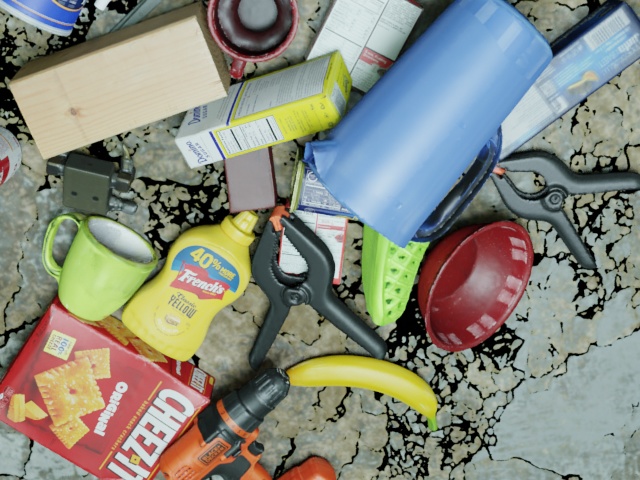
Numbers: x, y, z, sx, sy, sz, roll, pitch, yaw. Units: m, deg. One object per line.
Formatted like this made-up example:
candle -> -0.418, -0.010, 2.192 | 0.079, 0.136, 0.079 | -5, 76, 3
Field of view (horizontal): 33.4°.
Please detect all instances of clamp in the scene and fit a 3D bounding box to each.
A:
clamp -> 0.269, -0.056, 1.182 | 0.171, 0.039, 0.120 | 32, 103, -8
clamp -> -0.032, 0.062, 1.197 | 0.165, 0.036, 0.210 | -14, 115, 17

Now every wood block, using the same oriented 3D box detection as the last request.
wood block -> -0.207, -0.170, 1.125 | 0.206, 0.090, 0.091 | -18, 113, 6

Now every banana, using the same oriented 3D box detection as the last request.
banana -> 0.059, 0.171, 1.256 | 0.197, 0.037, 0.070 | 20, 106, -5

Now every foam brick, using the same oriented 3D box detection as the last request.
foam brick -> -0.077, -0.076, 1.176 | 0.053, 0.051, 0.078 | -5, 107, 2

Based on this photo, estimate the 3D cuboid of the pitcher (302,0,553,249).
pitcher -> 0.113, -0.115, 1.033 | 0.145, 0.149, 0.243 | 42, 97, 11

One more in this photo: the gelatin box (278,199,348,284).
gelatin box -> -0.008, 0.001, 1.209 | 0.073, 0.030, 0.089 | 7, 108, 0

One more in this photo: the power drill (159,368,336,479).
power drill -> -0.066, 0.248, 1.243 | 0.184, 0.057, 0.187 | -40, 121, 10

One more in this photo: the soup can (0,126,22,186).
soup can -> -0.368, -0.084, 1.152 | 0.068, 0.102, 0.068 | 0, 107, 1

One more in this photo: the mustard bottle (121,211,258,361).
mustard bottle -> -0.134, 0.041, 1.209 | 0.096, 0.058, 0.192 | 36, 104, -12

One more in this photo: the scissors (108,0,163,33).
scissors -> -0.161, -0.291, 1.126 | 0.202, 0.016, 0.096 | -23, 114, 9

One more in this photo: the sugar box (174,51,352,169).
sugar box -> -0.058, -0.135, 1.115 | 0.176, 0.093, 0.048 | -16, 123, 22

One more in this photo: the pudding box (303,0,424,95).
pudding box -> 0.045, -0.219, 1.136 | 0.090, 0.039, 0.113 | 27, 104, -7

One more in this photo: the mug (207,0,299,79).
mug -> -0.070, -0.225, 1.113 | 0.093, 0.081, 0.117 | 15, 107, -4

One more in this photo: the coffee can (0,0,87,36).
coffee can -> -0.269, -0.294, 1.085 | 0.102, 0.103, 0.140 | 30, 105, -8

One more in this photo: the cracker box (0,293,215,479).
cracker box -> -0.257, 0.181, 1.247 | 0.213, 0.072, 0.164 | 33, 105, -10

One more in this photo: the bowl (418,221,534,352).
bowl -> 0.161, 0.041, 1.182 | 0.161, 0.055, 0.162 | -22, 129, -30

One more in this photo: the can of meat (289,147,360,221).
can of meat -> 0.012, -0.059, 1.154 | 0.084, 0.102, 0.057 | 10, 106, -5
